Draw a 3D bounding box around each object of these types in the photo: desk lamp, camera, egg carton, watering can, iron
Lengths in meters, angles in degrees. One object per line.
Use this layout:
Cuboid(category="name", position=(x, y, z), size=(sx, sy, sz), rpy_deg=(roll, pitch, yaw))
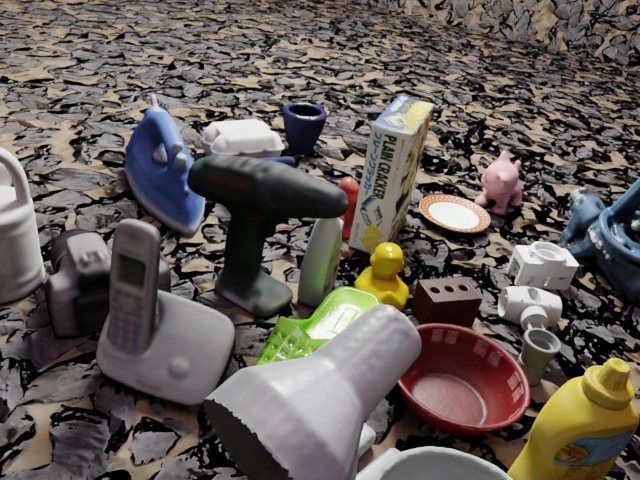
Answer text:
Cuboid(category="desk lamp", position=(0.007, 0.164, 0.484), size=(0.117, 0.213, 0.204), rpy_deg=(32, 39, 31))
Cuboid(category="camera", position=(-0.274, 0.032, 0.718), size=(0.143, 0.101, 0.136), rpy_deg=(-13, 39, -31))
Cuboid(category="egg carton", position=(-0.152, -0.187, 1.116), size=(0.151, 0.069, 0.107), rpy_deg=(-12, 39, -30))
Cuboid(category="watering can", position=(-0.403, -0.031, 0.695), size=(0.101, 0.194, 0.172), rpy_deg=(-17, 41, -35))
Cuboid(category="iron", position=(-0.246, -0.132, 0.940), size=(0.119, 0.141, 0.257), rpy_deg=(-10, 37, -27))

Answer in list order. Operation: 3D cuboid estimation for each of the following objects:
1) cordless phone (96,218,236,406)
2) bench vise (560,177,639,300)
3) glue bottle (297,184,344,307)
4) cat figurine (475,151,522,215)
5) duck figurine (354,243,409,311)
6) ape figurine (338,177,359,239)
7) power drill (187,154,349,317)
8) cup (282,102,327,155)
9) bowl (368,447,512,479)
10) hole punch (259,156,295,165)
Cuboid(category="cordless phone", position=(-0.161, 0.075, 0.603), size=(0.147, 0.185, 0.094), rpy_deg=(15, 33, 9))
Cuboid(category="bench vise", position=(0.477, -0.041, 0.916), size=(0.122, 0.220, 0.206), rpy_deg=(-16, 40, -33))
Cuboid(category="glue bottle", position=(0.007, 0.003, 0.769), size=(0.037, 0.173, 0.078), rpy_deg=(20, 34, 16))
Cuboid(category="cat figurine", position=(0.350, -0.115, 1.091), size=(0.067, 0.118, 0.128), rpy_deg=(31, 38, 30))
Cuboid(category="duck figurine", position=(0.092, 0.048, 0.803), size=(0.077, 0.086, 0.104), rpy_deg=(6, 33, -6))
Cuboid(category="ape figurine", position=(0.041, -0.060, 0.950), size=(0.078, 0.092, 0.076), rpy_deg=(-15, 40, -33))
Cuboid(category="power drill", position=(-0.074, -0.010, 0.735), size=(0.229, 0.208, 0.076), rpy_deg=(25, 36, 23))
Cuboid(category="cup", position=(-0.030, -0.231, 1.193), size=(0.091, 0.095, 0.118), rpy_deg=(23, 35, 20))
Cuboid(category="bowl", position=(0.107, 0.265, 0.482), size=(0.167, 0.075, 0.167), rpy_deg=(7, 33, -4))
Cuboid(category="hole punch", position=(-0.111, -0.114, 0.995), size=(0.109, 0.091, 0.100), rpy_deg=(-20, 43, -38))
